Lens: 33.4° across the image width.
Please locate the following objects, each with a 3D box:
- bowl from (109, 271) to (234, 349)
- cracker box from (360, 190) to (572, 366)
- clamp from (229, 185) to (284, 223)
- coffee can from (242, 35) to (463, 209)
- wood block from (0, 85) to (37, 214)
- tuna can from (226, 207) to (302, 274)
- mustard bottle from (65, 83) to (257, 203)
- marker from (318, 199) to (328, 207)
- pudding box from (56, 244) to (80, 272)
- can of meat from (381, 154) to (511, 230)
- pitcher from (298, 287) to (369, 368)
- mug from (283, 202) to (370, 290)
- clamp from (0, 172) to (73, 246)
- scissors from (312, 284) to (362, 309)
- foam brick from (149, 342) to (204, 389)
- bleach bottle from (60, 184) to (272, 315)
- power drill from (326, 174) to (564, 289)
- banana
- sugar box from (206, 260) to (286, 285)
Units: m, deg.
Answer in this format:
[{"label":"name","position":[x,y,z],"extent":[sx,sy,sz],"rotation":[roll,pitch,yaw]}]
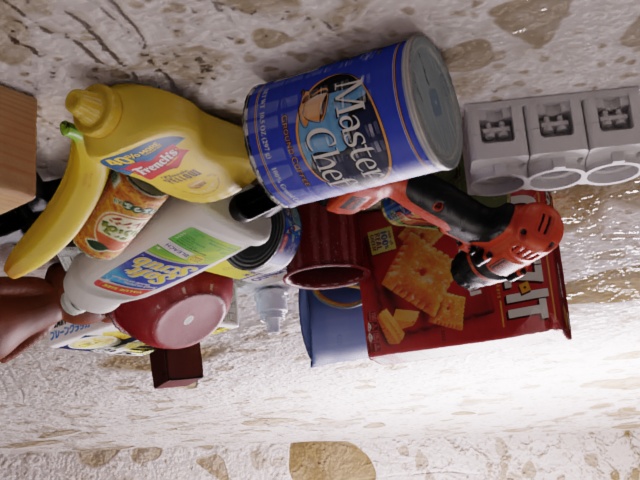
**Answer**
[{"label":"bowl","position":[-0.163,0.077,1.254],"extent":[0.162,0.055,0.162],"rotation":[-21,141,-18]},{"label":"cracker box","position":[0.149,0.038,1.149],"extent":[0.214,0.164,0.072],"rotation":[-10,164,19]},{"label":"clamp","position":[-0.035,-0.046,0.972],"extent":[0.120,0.039,0.171],"rotation":[-27,176,-11]},{"label":"coffee can","position":[0.026,-0.089,0.821],"extent":[0.140,0.103,0.102],"rotation":[-13,161,25]},{"label":"wood block","position":[-0.318,-0.083,0.781],"extent":[0.090,0.091,0.205],"rotation":[-17,158,35]},{"label":"tuna can","position":[-0.060,-0.009,1.081],"extent":[0.086,0.086,0.033],"rotation":[-17,160,35]},{"label":"mustard bottle","position":[-0.135,-0.083,0.874],"extent":[0.096,0.058,0.191],"rotation":[-15,159,28]},{"label":"marker","position":[0.013,-0.060,1.046],"extent":[0.020,0.020,0.121],"rotation":[-2,163,-8]},{"label":"pudding box","position":[-0.230,0.003,1.157],"extent":[0.113,0.039,0.090],"rotation":[-1,162,-4]},{"label":"can of meat","position":[0.122,-0.047,1.055],"extent":[0.101,0.057,0.084],"rotation":[7,162,-29]},{"label":"pitcher","position":[0.094,0.075,1.339],"extent":[0.242,0.145,0.149],"rotation":[-6,175,-5]},{"label":"mug","position":[-0.007,0.001,1.130],"extent":[0.117,0.081,0.093],"rotation":[1,162,-18]},{"label":"clamp","position":[-0.279,-0.019,0.998],"extent":[0.165,0.036,0.209],"rotation":[-41,159,13]},{"label":"scissors","position":[0.087,0.043,1.227],"extent":[0.202,0.096,0.016],"rotation":[2,-177,18]},{"label":"foam brick","position":[-0.196,0.171,1.455],"extent":[0.051,0.053,0.078],"rotation":[-3,167,-24]},{"label":"bleach bottle","position":[-0.171,0.016,1.081],"extent":[0.251,0.068,0.102],"rotation":[-31,140,33]},{"label":"power drill","position":[0.104,-0.019,0.963],"extent":[0.187,0.057,0.185],"rotation":[24,159,-8]},{"label":"banana","position":[-0.227,-0.040,0.943],"extent":[0.069,0.037,0.198],"rotation":[-7,142,-38]},{"label":"sugar box","position":[-0.086,0.011,1.204],"extent":[0.093,0.048,0.176],"rotation":[-16,158,33]}]
